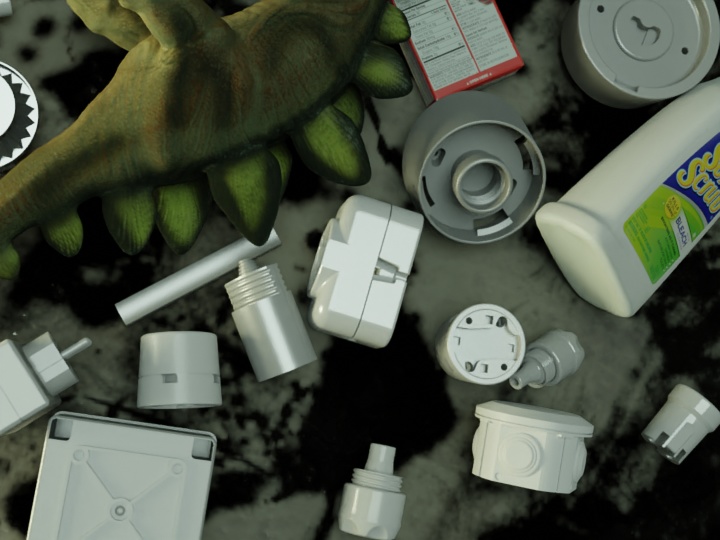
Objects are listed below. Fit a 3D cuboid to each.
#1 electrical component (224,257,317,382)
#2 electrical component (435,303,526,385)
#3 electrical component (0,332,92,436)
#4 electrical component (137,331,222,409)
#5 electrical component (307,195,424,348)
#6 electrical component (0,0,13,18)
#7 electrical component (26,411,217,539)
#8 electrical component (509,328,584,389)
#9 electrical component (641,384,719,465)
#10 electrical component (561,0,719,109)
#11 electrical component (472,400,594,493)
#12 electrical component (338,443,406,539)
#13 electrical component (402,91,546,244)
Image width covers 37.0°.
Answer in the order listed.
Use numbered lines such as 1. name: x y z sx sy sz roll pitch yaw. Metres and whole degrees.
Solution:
1. electrical component: -0.064 0.031 0.730 0.043 0.043 0.081 -21 88 -12
2. electrical component: 0.082 0.053 0.752 0.055 0.047 0.055 1 83 -11
3. electrical component: -0.204 0.064 0.679 0.076 0.083 0.047 -32 90 -12
4. electrical component: -0.119 0.066 0.710 0.055 0.055 0.047 0 80 -11
5. electrical component: 0.000 0.000 0.739 0.059 0.054 0.095 17 81 -8
6. electrical component: -0.265 -0.173 0.716 0.062 0.048 0.048 -14 86 -19
7. electrical component: -0.153 0.152 0.692 0.109 0.056 0.108 10 82 -9
8. electrical component: 0.129 0.066 0.757 0.061 0.035 0.035 -26 89 -37
9. electrical component: 0.232 0.112 0.778 0.040 0.040 0.046 43 84 -3
10. electrical component: 0.201 -0.171 0.792 0.108 0.060 0.108 1 84 -10
11. electrical component: 0.116 0.120 0.735 0.080 0.080 0.051 10 87 -9
12. electrical component: 0.010 0.150 0.730 0.043 0.043 0.062 13 80 -9
13. electrical component: 0.081 -0.070 0.757 0.099 0.064 0.099 -3 114 -8
